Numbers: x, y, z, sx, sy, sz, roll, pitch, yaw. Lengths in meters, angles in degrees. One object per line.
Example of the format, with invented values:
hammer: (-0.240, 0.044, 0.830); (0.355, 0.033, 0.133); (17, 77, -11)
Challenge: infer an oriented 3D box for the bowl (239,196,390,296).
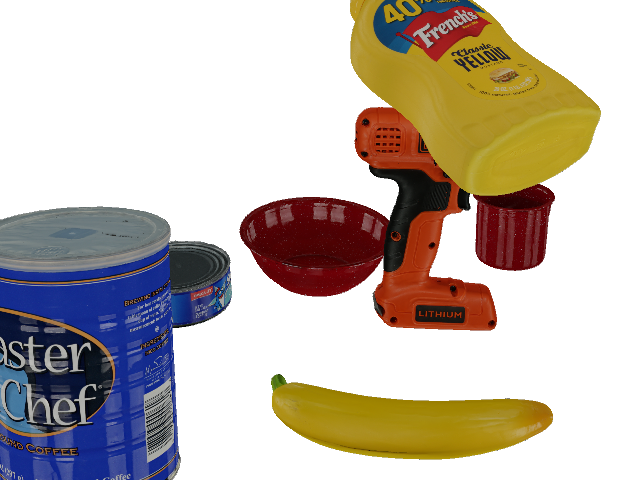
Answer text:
bowl: (-0.004, 0.012, 1.109); (0.162, 0.055, 0.162); (2, 28, -1)

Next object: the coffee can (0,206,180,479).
coffee can: (-0.130, 0.061, 0.582); (0.103, 0.140, 0.103); (0, 16, 0)

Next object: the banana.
banana: (0.047, 0.113, 0.693); (0.198, 0.037, 0.069); (6, 31, 20)

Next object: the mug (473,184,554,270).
mug: (0.231, -0.021, 1.252); (0.093, 0.081, 0.117); (21, 33, 38)

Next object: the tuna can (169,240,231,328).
tuna can: (-0.111, 0.033, 0.821); (0.086, 0.034, 0.086); (-2, 25, 1)

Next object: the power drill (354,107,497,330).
power drill: (0.117, -0.020, 0.891); (0.184, 0.188, 0.057); (2, 16, -1)

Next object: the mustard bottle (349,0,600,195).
mustard bottle: (0.074, -0.109, 0.648); (0.096, 0.058, 0.192); (-20, 51, -24)
